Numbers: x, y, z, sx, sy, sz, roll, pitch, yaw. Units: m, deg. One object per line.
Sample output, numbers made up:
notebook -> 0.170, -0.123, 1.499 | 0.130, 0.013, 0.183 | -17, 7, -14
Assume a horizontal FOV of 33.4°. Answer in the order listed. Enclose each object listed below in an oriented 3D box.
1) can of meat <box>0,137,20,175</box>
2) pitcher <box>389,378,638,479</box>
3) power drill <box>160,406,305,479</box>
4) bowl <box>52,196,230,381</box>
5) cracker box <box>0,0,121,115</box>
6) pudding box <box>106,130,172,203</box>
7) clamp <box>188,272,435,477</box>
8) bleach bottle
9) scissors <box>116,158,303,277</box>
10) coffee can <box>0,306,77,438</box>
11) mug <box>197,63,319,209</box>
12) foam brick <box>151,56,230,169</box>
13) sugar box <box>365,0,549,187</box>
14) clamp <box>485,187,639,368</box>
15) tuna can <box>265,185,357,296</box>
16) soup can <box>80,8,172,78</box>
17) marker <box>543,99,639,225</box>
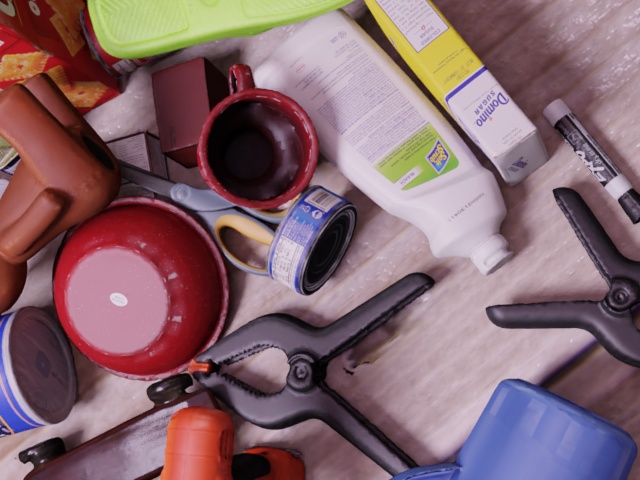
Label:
can of meat -> -0.279, -0.100, 0.964 | 0.057, 0.084, 0.102 | -42, 70, 6
pitcher -> 0.115, 0.221, 0.751 | 0.145, 0.149, 0.243 | 24, 84, 38
power drill -> -0.067, 0.219, 0.780 | 0.057, 0.187, 0.184 | 3, 79, 16
bowl -> -0.159, 0.046, 0.887 | 0.162, 0.055, 0.162 | 2, 99, 11
cracker box -> -0.269, -0.211, 0.912 | 0.072, 0.213, 0.164 | -25, 73, 13
pudding box -> -0.178, -0.031, 0.943 | 0.090, 0.039, 0.113 | -13, 79, 13
clamp -> -0.005, 0.117, 0.859 | 0.210, 0.036, 0.164 | -7, 77, 18
bleach bottle -> 0.058, -0.069, 0.863 | 0.102, 0.068, 0.251 | -39, 73, 3
scissors -> -0.099, -0.049, 0.909 | 0.202, 0.016, 0.096 | 39, 84, 5
coffee can -> -0.297, 0.124, 0.916 | 0.140, 0.102, 0.103 | -17, 75, 14
mug -> -0.057, -0.082, 0.853 | 0.093, 0.081, 0.117 | -13, 94, -12
foam brick -> -0.109, -0.110, 0.929 | 0.053, 0.051, 0.078 | -13, 76, 17
sugar box -> 0.107, -0.127, 0.842 | 0.048, 0.093, 0.176 | -36, 71, 9
clamp -> 0.214, 0.051, 0.802 | 0.172, 0.039, 0.120 | 38, 93, 20
tuna can -> -0.006, 0.001, 0.857 | 0.034, 0.086, 0.086 | 28, 89, 19
soup can -> -0.152, -0.197, 0.951 | 0.102, 0.068, 0.068 | -24, 73, 11
marker -> 0.218, -0.060, 0.833 | 0.020, 0.020, 0.121 | -38, 71, 7
